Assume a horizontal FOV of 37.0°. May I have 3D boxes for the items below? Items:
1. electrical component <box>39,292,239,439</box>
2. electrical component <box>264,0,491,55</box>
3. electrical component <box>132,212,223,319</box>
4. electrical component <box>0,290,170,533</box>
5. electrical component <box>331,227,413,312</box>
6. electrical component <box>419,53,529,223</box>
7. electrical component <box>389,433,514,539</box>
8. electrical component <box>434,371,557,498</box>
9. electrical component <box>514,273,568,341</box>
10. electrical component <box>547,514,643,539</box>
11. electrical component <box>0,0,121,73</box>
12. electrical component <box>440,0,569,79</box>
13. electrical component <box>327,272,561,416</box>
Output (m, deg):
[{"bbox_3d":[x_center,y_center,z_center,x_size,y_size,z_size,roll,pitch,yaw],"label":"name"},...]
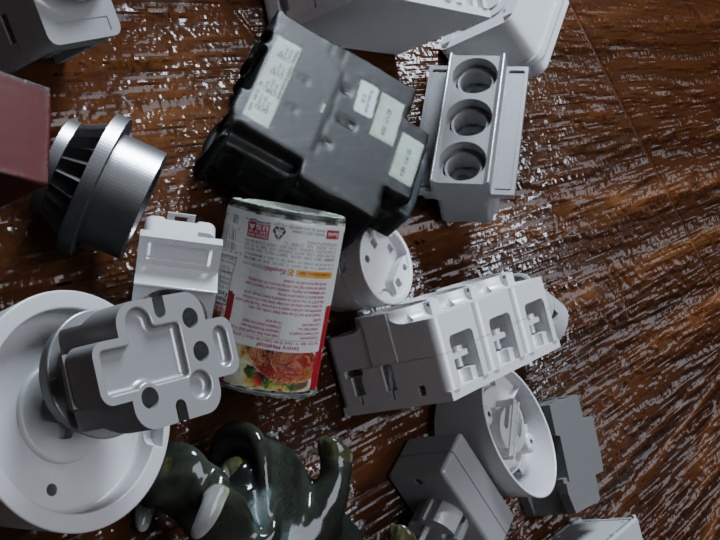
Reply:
[{"bbox_3d":[-0.101,0.042,0.465,0.078,0.057,0.058,-11,87,-52],"label":"electrical component"},{"bbox_3d":[0.012,-0.201,0.759,0.150,0.089,0.061,-8,85,-52],"label":"electrical component"},{"bbox_3d":[-0.099,0.007,0.570,0.042,0.081,0.063,7,38,-13],"label":"electrical component"},{"bbox_3d":[-0.149,0.068,0.496,0.108,0.060,0.108,20,64,-47],"label":"electrical component"},{"bbox_3d":[0.000,0.000,0.716,0.055,0.047,0.055,20,64,-47],"label":"electrical component"},{"bbox_3d":[0.087,-0.101,0.839,0.063,0.079,0.121,71,26,-58],"label":"electrical component"},{"bbox_3d":[0.056,0.168,0.734,0.083,0.047,0.075,57,42,-22],"label":"electrical component"},{"bbox_3d":[0.102,0.119,0.792,0.099,0.064,0.099,20,64,-47],"label":"electrical component"},{"bbox_3d":[0.132,0.035,0.866,0.047,0.055,0.055,40,50,-32],"label":"electrical component"},{"bbox_3d":[0.191,0.239,0.868,0.096,0.062,0.061,-15,91,-52],"label":"electrical component"},{"bbox_3d":[-0.166,-0.154,0.549,0.050,0.056,0.089,-29,101,-51],"label":"electrical component"},{"bbox_3d":[0.125,-0.209,0.914,0.057,0.078,0.113,48,46,-27],"label":"electrical component"},{"bbox_3d":[0.060,0.046,0.741,0.150,0.089,0.061,-16,91,-52],"label":"electrical component"}]
